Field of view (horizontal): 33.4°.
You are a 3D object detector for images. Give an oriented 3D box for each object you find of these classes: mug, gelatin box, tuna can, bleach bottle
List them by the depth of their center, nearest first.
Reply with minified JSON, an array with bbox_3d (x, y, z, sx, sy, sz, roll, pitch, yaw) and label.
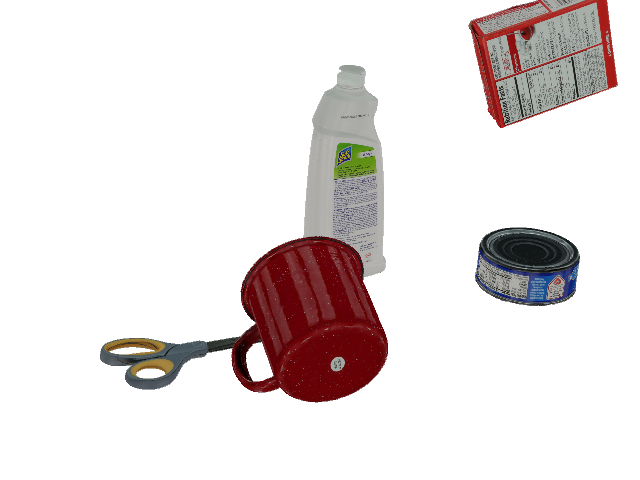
[{"bbox_3d":[0.151,-0.126,0.722,0.089,0.073,0.030,-19,37,2],"label":"gelatin box"},{"bbox_3d":[-0.012,0.064,0.748,0.117,0.081,0.093,-32,-45,9],"label":"mug"},{"bbox_3d":[0.176,0.021,0.907,0.086,0.034,0.086,2,26,-1],"label":"tuna can"},{"bbox_3d":[0.034,-0.078,1.232,0.102,0.251,0.068,-12,30,-31],"label":"bleach bottle"}]

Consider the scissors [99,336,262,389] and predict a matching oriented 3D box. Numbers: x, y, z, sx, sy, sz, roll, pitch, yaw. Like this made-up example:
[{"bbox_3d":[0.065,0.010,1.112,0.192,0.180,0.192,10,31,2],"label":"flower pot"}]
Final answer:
[{"bbox_3d":[-0.136,0.129,1.159,0.201,0.016,0.096,1,26,-21],"label":"scissors"}]
